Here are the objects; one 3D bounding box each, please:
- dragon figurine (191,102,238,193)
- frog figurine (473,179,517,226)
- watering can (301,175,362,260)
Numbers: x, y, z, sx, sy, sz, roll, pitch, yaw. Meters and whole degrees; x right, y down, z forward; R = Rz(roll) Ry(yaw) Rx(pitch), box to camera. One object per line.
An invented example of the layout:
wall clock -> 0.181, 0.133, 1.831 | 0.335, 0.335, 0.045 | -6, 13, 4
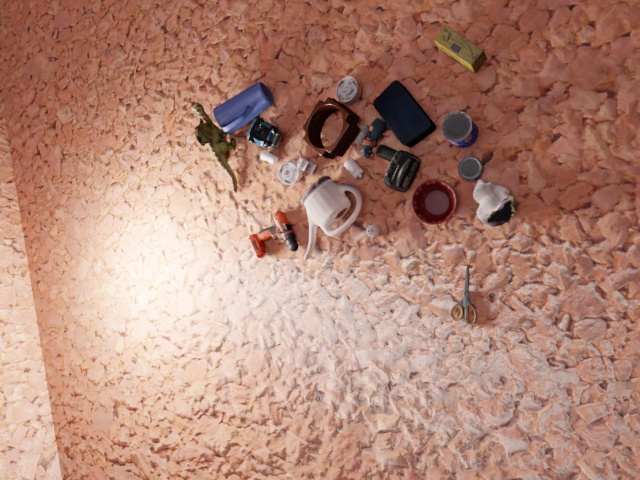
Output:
dragon figurine -> -0.455, -0.401, 2.163 | 0.121, 0.242, 0.415 | -25, 76, 19
frog figurine -> 0.580, -0.127, 1.745 | 0.135, 0.122, 0.162 | -62, 31, 20
watering can -> 0.006, -0.101, 1.997 | 0.344, 0.104, 0.227 | -44, 70, 17
